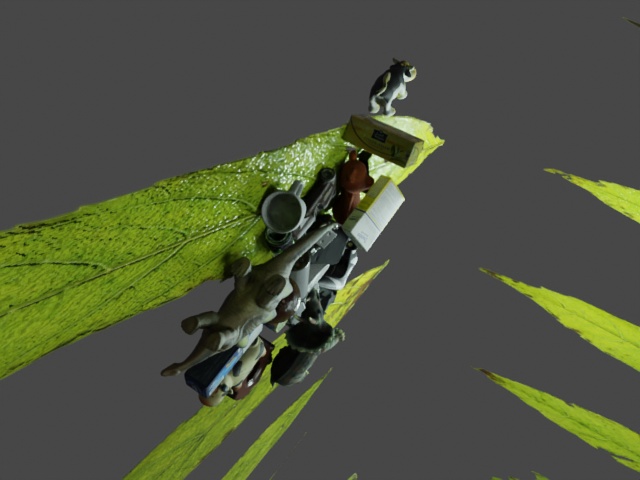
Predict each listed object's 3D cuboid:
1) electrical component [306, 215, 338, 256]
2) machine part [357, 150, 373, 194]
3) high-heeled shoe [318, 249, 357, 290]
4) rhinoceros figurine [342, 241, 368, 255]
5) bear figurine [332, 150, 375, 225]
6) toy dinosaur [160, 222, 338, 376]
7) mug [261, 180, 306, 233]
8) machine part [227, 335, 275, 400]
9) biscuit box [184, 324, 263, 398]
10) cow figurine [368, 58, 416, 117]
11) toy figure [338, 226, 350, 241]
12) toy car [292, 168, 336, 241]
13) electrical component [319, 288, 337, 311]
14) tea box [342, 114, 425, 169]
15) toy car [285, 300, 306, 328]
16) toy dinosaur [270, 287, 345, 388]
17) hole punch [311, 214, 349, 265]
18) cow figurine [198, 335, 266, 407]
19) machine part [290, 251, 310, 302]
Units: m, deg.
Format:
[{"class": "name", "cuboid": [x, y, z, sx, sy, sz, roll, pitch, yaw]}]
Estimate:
[{"class": "electrical component", "cuboid": [0.000, -0.010, 1.281, 0.102, 0.045, 0.078, -41, 132, 4]}, {"class": "machine part", "cuboid": [0.122, -0.181, 1.469, 0.039, 0.084, 0.138, -27, 140, -23]}, {"class": "high-heeled shoe", "cuboid": [0.050, 0.074, 1.673, 0.248, 0.086, 0.145, 0, 101, -66]}, {"class": "rhinoceros figurine", "cuboid": [0.092, -0.012, 1.590, 0.190, 0.112, 0.073, -48, 143, -59]}, {"class": "bear figurine", "cuboid": [0.101, -0.125, 1.400, 0.120, 0.132, 0.195, -84, -171, -46]}, {"class": "toy dinosaur", "cuboid": [-0.125, 0.105, 1.069, 0.471, 0.105, 0.198, -42, 167, -13]}, {"class": "mug", "cuboid": [-0.063, -0.069, 1.074, 0.107, 0.081, 0.109, -20, 130, -83]}, {"class": "machine part", "cuboid": [-0.186, 0.329, 1.383, 0.179, 0.056, 0.179, -53, 162, -26]}, {"class": "biscuit box", "cuboid": [-0.205, 0.238, 1.159, 0.203, 0.063, 0.059, -51, 161, -33]}, {"class": "cow figurine", "cuboid": [0.178, -0.387, 1.302, 0.167, 0.068, 0.098, -56, 157, -22]}, {"class": "toy figure", "cuboid": [0.038, 0.005, 1.450, 0.154, 0.058, 0.064, -41, -163, 43]}, {"class": "toy car", "cuboid": [-0.013, -0.081, 1.244, 0.202, 0.053, 0.089, -53, 159, -24]}, {"class": "electrical component", "cuboid": [-0.001, 0.184, 1.681, 0.119, 0.075, 0.047, -40, 152, -62]}, {"class": "tea box", "cuboid": [0.152, -0.236, 1.275, 0.098, 0.170, 0.068, -27, 142, -61]}, {"class": "toy car", "cuboid": [-0.075, 0.196, 1.507, 0.073, 0.056, 0.201, -49, 160, -17]}, {"class": "toy dinosaur", "cuboid": [-0.067, 0.318, 1.459, 0.192, 0.131, 0.404, -13, 140, -58]}, {"class": "hole punch", "cuboid": [-0.003, -0.004, 1.372, 0.116, 0.092, 0.142, 3, 122, -38]}, {"class": "cow figurine", "cuboid": [-0.202, 0.295, 1.229, 0.195, 0.086, 0.127, -51, 167, -26]}, {"class": "machine part", "cuboid": [-0.065, 0.086, 1.310, 0.079, 0.079, 0.243, -52, 163, -31]}]
